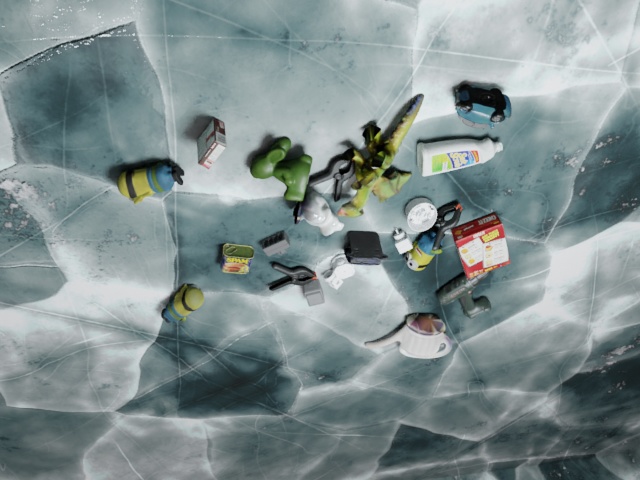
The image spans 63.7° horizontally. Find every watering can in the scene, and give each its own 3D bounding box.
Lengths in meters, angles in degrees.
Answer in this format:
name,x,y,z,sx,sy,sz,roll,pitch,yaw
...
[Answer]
name,x,y,z,sx,sy,sz,roll,pitch,yaw
watering can,0.365,0.392,2.073,0.348,0.219,0.106,7,37,1

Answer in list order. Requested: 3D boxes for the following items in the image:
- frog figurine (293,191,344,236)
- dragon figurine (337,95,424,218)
name,x,y,z,sx,sy,sz,roll,pitch,yaw
frog figurine,0.005,-0.079,1.564,0.159,0.123,0.137,13,-3,-13
dragon figurine,0.195,-0.217,1.518,0.124,0.409,0.240,50,7,33
